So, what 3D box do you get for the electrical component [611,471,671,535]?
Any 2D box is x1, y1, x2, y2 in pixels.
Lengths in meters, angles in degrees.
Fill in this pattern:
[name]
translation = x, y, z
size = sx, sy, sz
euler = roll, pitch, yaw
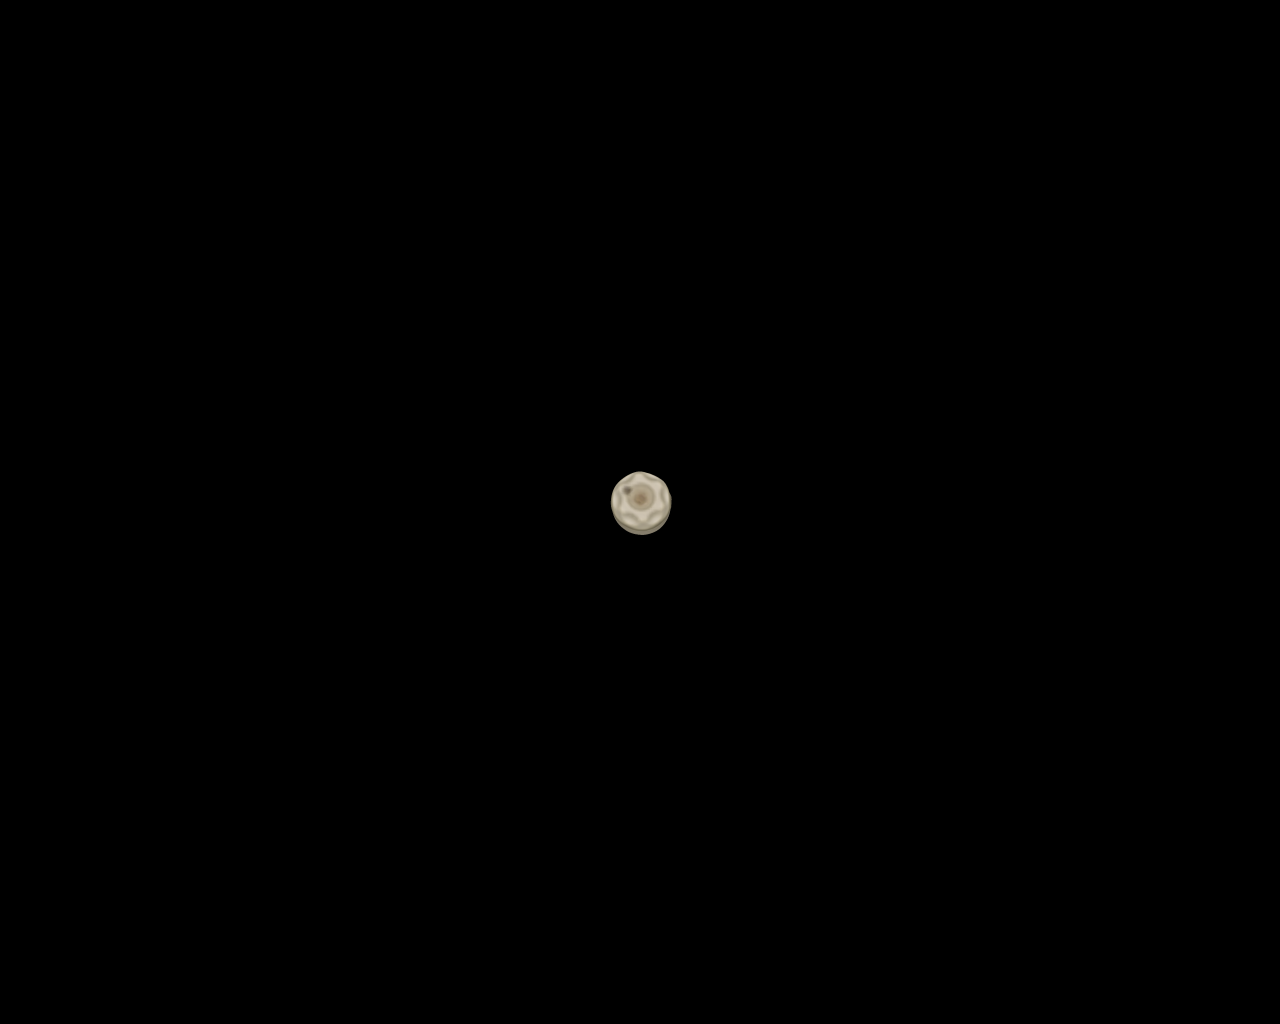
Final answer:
[electrical component]
translation = 0.001, -0.003, 0.650
size = 0.035, 0.035, 0.061
euler = 0, -11, 0
